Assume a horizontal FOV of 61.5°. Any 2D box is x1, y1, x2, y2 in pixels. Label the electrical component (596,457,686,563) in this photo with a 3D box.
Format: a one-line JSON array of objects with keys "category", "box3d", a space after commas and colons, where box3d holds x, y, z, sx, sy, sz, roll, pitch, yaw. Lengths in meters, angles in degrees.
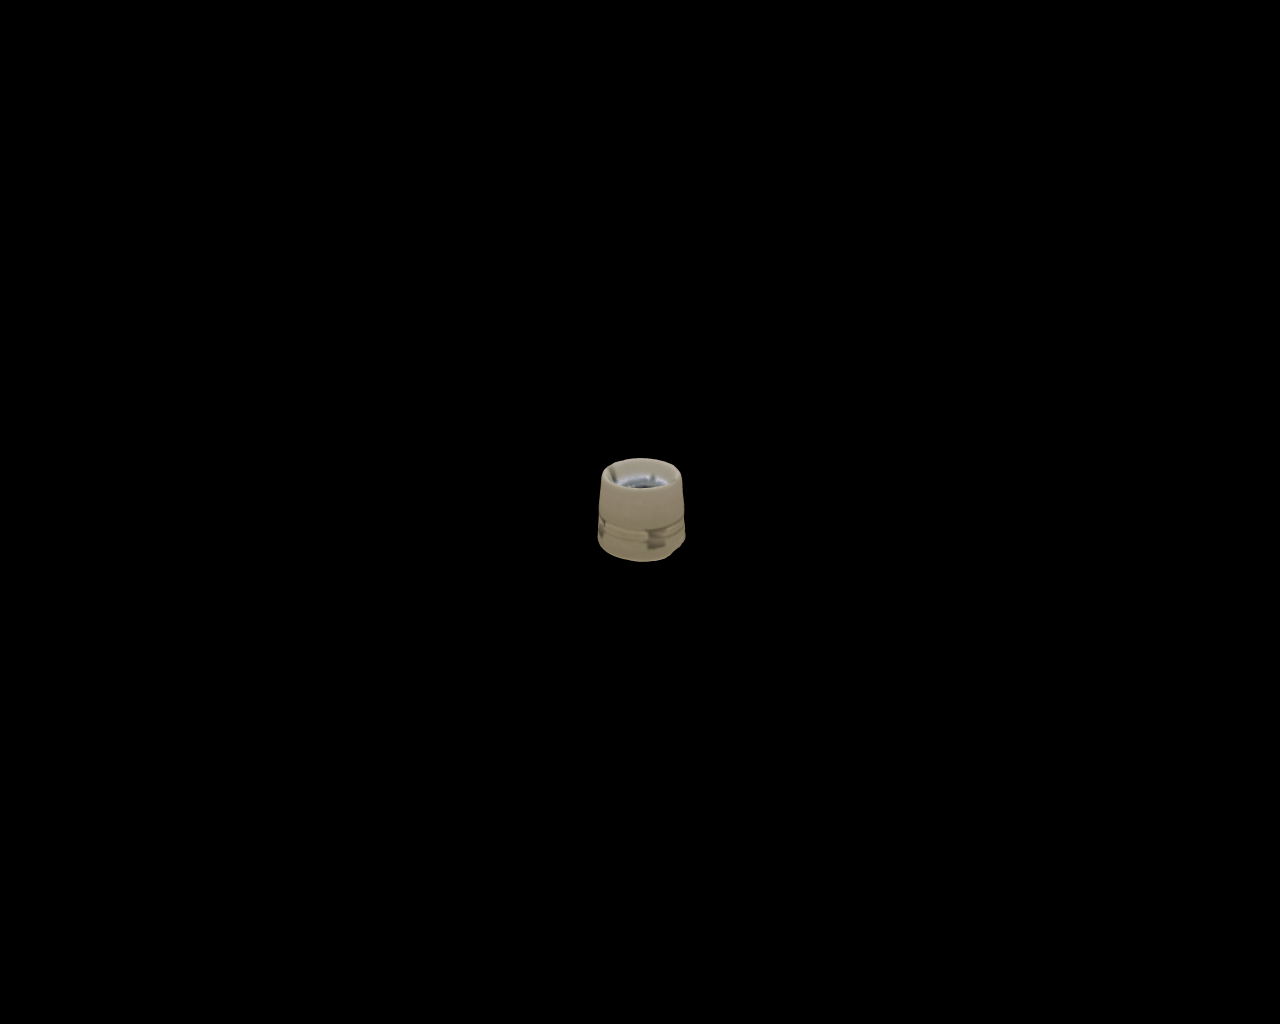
[{"category": "electrical component", "box3d": [0.001, -0.003, 0.650, 0.055, 0.047, 0.055, 0, 25, 0]}]
